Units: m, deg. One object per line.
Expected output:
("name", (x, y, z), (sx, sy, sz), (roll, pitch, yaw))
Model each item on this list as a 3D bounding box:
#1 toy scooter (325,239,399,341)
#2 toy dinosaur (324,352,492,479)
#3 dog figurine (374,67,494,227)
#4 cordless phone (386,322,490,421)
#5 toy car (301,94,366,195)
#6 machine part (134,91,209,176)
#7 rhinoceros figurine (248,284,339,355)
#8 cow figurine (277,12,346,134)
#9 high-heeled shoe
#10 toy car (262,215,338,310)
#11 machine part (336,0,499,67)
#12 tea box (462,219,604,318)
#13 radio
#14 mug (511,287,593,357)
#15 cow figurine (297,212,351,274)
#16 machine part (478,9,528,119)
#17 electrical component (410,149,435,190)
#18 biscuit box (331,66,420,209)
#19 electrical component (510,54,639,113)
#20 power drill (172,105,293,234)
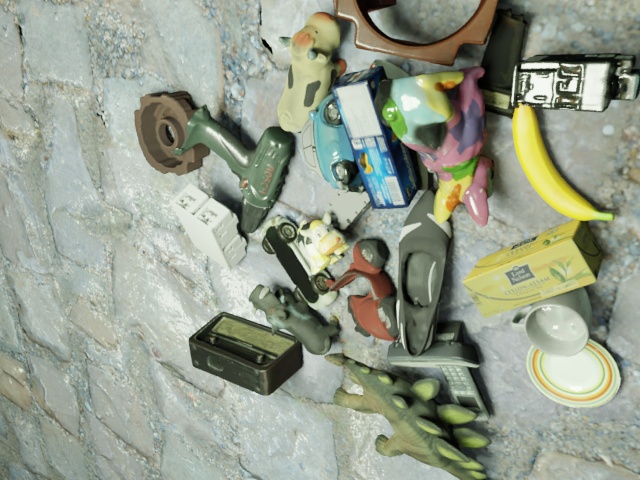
("toy scooter", (0.076, 0.097, 0.953), (0.135, 0.075, 0.184), (-23, 80, 35))
("toy dinosaur", (0.183, 0.335, 0.940), (0.471, 0.105, 0.199), (44, 148, -20))
("dog figurine", (0.168, -0.118, 0.732), (0.109, 0.191, 0.219), (3, 109, 47))
("cordless phone", (0.213, 0.239, 0.935), (0.147, 0.089, 0.184), (-10, 116, 37))
("toy car", (0.024, -0.149, 0.837), (0.103, 0.109, 0.161), (-3, 92, 34))
("machine part", (-0.302, -0.217, 1.095), (0.180, 0.056, 0.179), (15, 119, 29))
("rhinoceros figurine", (-0.055, 0.155, 1.057), (0.190, 0.112, 0.073), (38, 129, 5))
("cow figurine", (-0.019, -0.257, 0.837), (0.086, 0.127, 0.194), (32, 128, 15))
("high-heeled shoe", (0.155, 0.057, 0.841), (0.086, 0.145, 0.248), (4, 118, 19))
("toy car", (-0.043, 0.043, 1.034), (0.073, 0.056, 0.201), (-35, 88, 46))
("machine part", (0.130, -0.337, 0.688), (0.201, 0.087, 0.201), (13, 111, 7))
("tea box", (0.303, 0.041, 0.768), (0.170, 0.098, 0.068), (-31, 93, 38))
("radio", (-0.164, 0.240, 1.156), (0.230, 0.131, 0.073), (12, 118, 30))
("mug", (0.337, 0.108, 0.768), (0.110, 0.107, 0.080), (-19, 98, 42))
("cow figurine", (0.000, -0.004, 0.933), (0.098, 0.068, 0.167), (57, 166, 9))
("machine part", (0.243, -0.236, 0.723), (0.084, 0.039, 0.138), (24, 127, 34))
("electrical component", (0.142, -0.115, 0.842), (0.102, 0.045, 0.078), (14, 116, 29))
("biscuit box", (0.085, -0.142, 0.778), (0.059, 0.063, 0.202), (-2, 125, 34))
("electrical component", (0.311, -0.191, 0.647), (0.134, 0.115, 0.058), (12, 119, 32))
("power drill", (-0.165, -0.135, 0.996), (0.207, 0.086, 0.232), (36, 127, -1))
